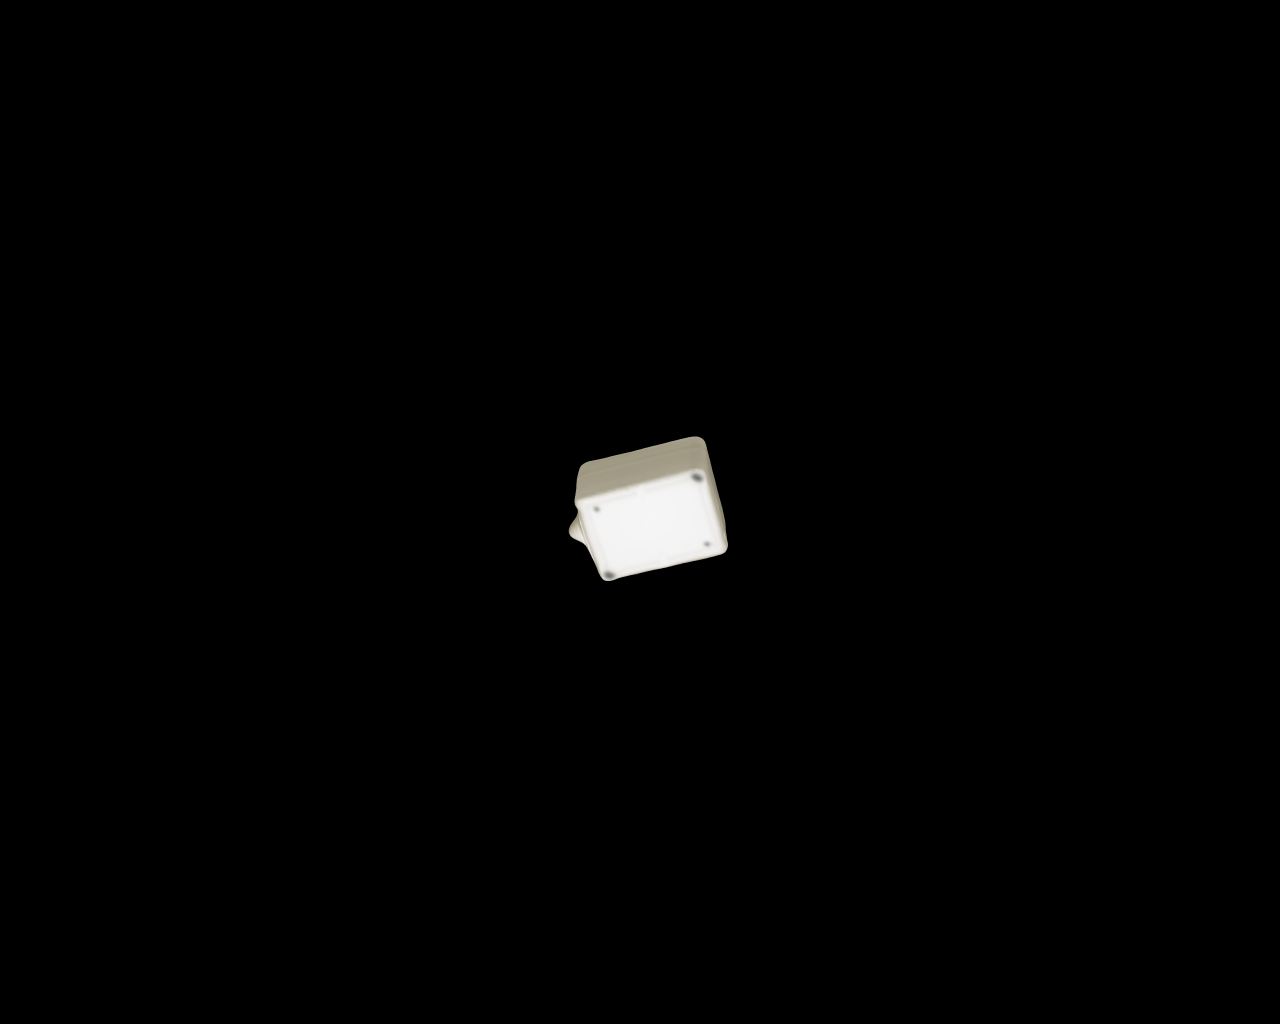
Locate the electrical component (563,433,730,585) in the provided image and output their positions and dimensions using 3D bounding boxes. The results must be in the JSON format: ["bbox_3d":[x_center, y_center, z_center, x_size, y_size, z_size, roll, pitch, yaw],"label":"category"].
[{"bbox_3d":[0.001,-0.003,0.650,0.096,0.061,0.061,-14,26,7],"label":"electrical component"}]
